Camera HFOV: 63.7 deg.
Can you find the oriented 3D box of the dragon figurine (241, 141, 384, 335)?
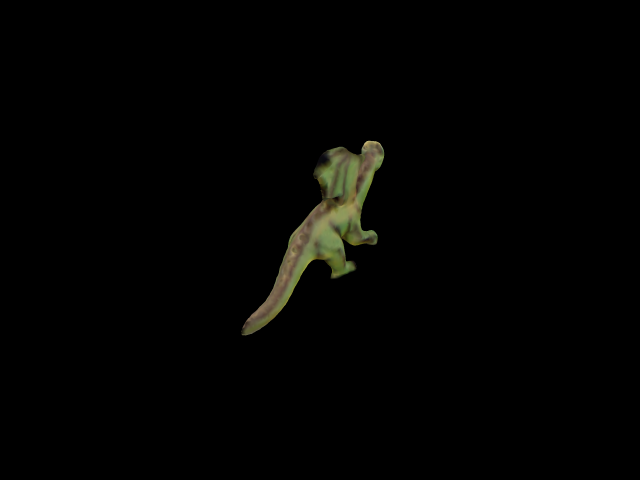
[{"bbox_3d":[0.003,-0.043,0.850,0.123,0.237,0.418,20,42,24],"label":"dragon figurine"}]
